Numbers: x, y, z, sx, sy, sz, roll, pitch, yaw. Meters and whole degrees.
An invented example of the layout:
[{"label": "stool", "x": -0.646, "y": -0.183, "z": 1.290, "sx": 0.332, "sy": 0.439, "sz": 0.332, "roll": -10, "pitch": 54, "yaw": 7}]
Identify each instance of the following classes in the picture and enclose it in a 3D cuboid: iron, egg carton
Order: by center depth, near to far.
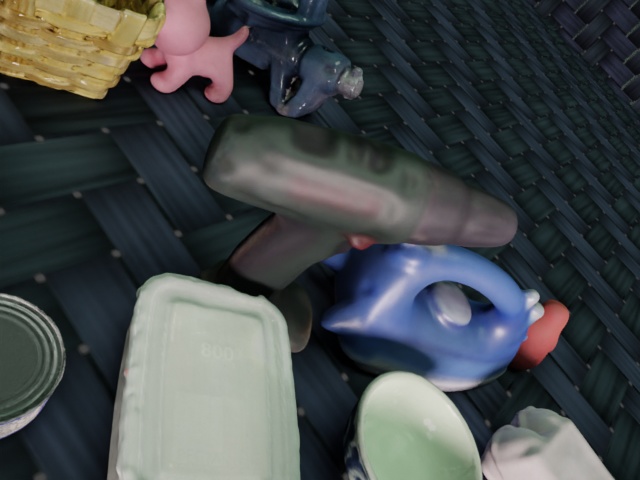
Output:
[{"label": "egg carton", "x": 0.219, "y": 0.234, "z": 0.527, "sx": 0.107, "sy": 0.069, "sz": 0.150, "roll": -14, "pitch": 65, "yaw": -47}, {"label": "iron", "x": 0.129, "y": 0.063, "z": 0.551, "sx": 0.259, "sy": 0.141, "sz": 0.118, "roll": 22, "pitch": 42, "yaw": -25}]

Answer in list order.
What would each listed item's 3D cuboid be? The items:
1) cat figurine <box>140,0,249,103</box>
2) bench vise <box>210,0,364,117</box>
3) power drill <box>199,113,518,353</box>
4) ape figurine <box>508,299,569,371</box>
[{"label": "cat figurine", "x": -0.133, "y": -0.214, "z": 0.602, "sx": 0.128, "sy": 0.117, "sz": 0.067, "roll": -3, "pitch": 56, "yaw": -43}, {"label": "bench vise", "x": -0.011, "y": -0.273, "z": 0.681, "sx": 0.208, "sy": 0.219, "sz": 0.121, "roll": 35, "pitch": 38, "yaw": -9}, {"label": "power drill", "x": 0.004, "y": 0.002, "z": 0.446, "sx": 0.230, "sy": 0.208, "sz": 0.075, "roll": 22, "pitch": 42, "yaw": -24}, {"label": "ape figurine", "x": 0.246, "y": 0.102, "z": 0.657, "sx": 0.078, "sy": 0.092, "sz": 0.076, "roll": 38, "pitch": 38, "yaw": -6}]
